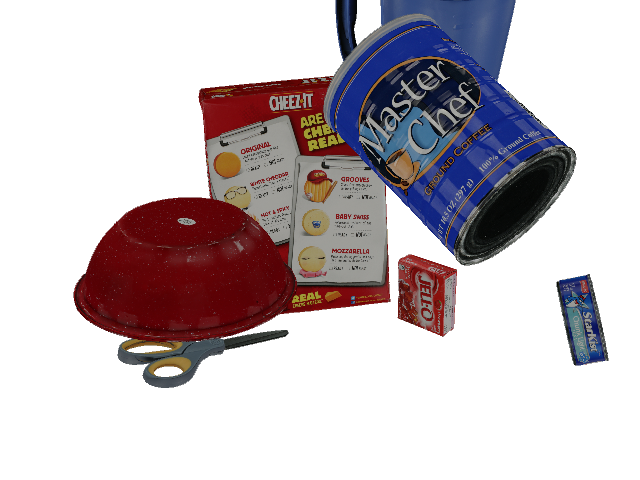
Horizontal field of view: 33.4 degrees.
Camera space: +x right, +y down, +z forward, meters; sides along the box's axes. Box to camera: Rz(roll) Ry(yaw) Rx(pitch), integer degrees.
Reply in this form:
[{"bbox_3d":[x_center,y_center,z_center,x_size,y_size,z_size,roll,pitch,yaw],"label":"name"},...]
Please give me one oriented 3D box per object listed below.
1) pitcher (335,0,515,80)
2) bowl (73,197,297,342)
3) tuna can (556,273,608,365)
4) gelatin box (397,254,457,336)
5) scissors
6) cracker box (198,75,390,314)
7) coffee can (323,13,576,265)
[{"bbox_3d":[0.109,-0.187,1.055,0.144,0.243,0.149,-36,59,-26],"label":"pitcher"},{"bbox_3d":[-0.097,0.011,0.766,0.162,0.055,0.162,0,24,0],"label":"bowl"},{"bbox_3d":[0.253,0.077,1.032,0.034,0.086,0.086,-12,-3,13],"label":"tuna can"},{"bbox_3d":[0.135,0.069,1.364,0.073,0.089,0.030,20,34,36],"label":"gelatin box"},{"bbox_3d":[-0.117,0.126,1.161,0.201,0.016,0.096,0,27,-20],"label":"scissors"},{"bbox_3d":[-0.023,-0.041,1.001,0.164,0.214,0.072,-6,19,-7],"label":"cracker box"},{"bbox_3d":[0.084,-0.068,0.712,0.140,0.103,0.102,49,25,24],"label":"coffee can"}]
